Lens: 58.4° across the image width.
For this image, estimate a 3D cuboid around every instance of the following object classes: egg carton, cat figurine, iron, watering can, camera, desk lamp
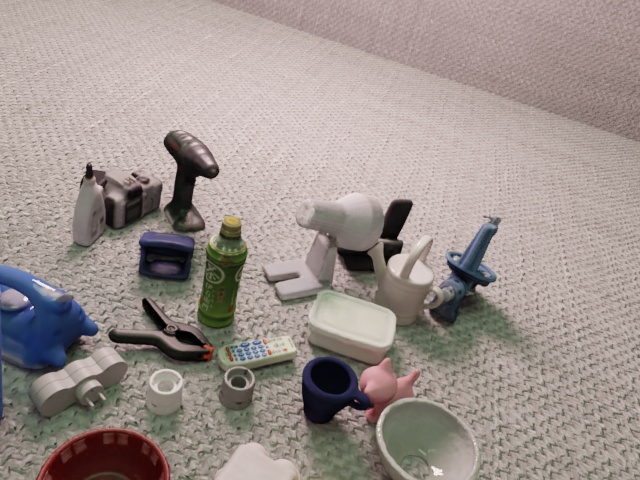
[{"bbox_3d":[-0.097,0.348,0.771,0.107,0.069,0.150,25,35,12],"label":"egg carton"},{"bbox_3d":[0.113,0.246,0.960,0.128,0.118,0.067,-4,39,-27],"label":"cat figurine"},{"bbox_3d":[-0.486,0.094,0.899,0.258,0.141,0.119,22,35,7],"label":"iron"},{"bbox_3d":[0.173,0.069,1.164,0.172,0.194,0.101,19,35,3],"label":"watering can"},{"bbox_3d":[-0.437,-0.113,1.245,0.136,0.101,0.143,28,36,16],"label":"camera"},{"bbox_3d":[0.011,0.004,1.169,0.204,0.213,0.117,-9,42,-32],"label":"desk lamp"}]

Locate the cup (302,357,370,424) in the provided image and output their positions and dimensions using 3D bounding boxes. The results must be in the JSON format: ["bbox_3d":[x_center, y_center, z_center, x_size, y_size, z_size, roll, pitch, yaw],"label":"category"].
[{"bbox_3d":[0.019,0.257,0.925,0.117,0.095,0.092,26,36,14],"label":"cup"}]

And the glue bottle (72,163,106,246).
[{"bbox_3d":[-0.451,-0.075,1.122,0.037,0.173,0.078,18,34,3],"label":"glue bottle"}]

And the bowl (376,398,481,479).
[{"bbox_3d":[0.159,0.335,0.893,0.167,0.075,0.167,11,35,-8],"label":"bowl"}]

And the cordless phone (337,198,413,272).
[{"bbox_3d":[0.124,-0.023,1.280,0.148,0.185,0.094,0,38,-22],"label":"cordless phone"}]

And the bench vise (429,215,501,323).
[{"bbox_3d":[0.323,0.063,1.214,0.121,0.220,0.207,21,35,6],"label":"bench vise"}]

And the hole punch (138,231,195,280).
[{"bbox_3d":[-0.304,0.014,1.131,0.109,0.091,0.101,7,35,-13],"label":"hole punch"}]

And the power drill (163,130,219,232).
[{"bbox_3d":[-0.281,-0.128,1.236,0.076,0.208,0.229,-9,42,-32],"label":"power drill"}]
